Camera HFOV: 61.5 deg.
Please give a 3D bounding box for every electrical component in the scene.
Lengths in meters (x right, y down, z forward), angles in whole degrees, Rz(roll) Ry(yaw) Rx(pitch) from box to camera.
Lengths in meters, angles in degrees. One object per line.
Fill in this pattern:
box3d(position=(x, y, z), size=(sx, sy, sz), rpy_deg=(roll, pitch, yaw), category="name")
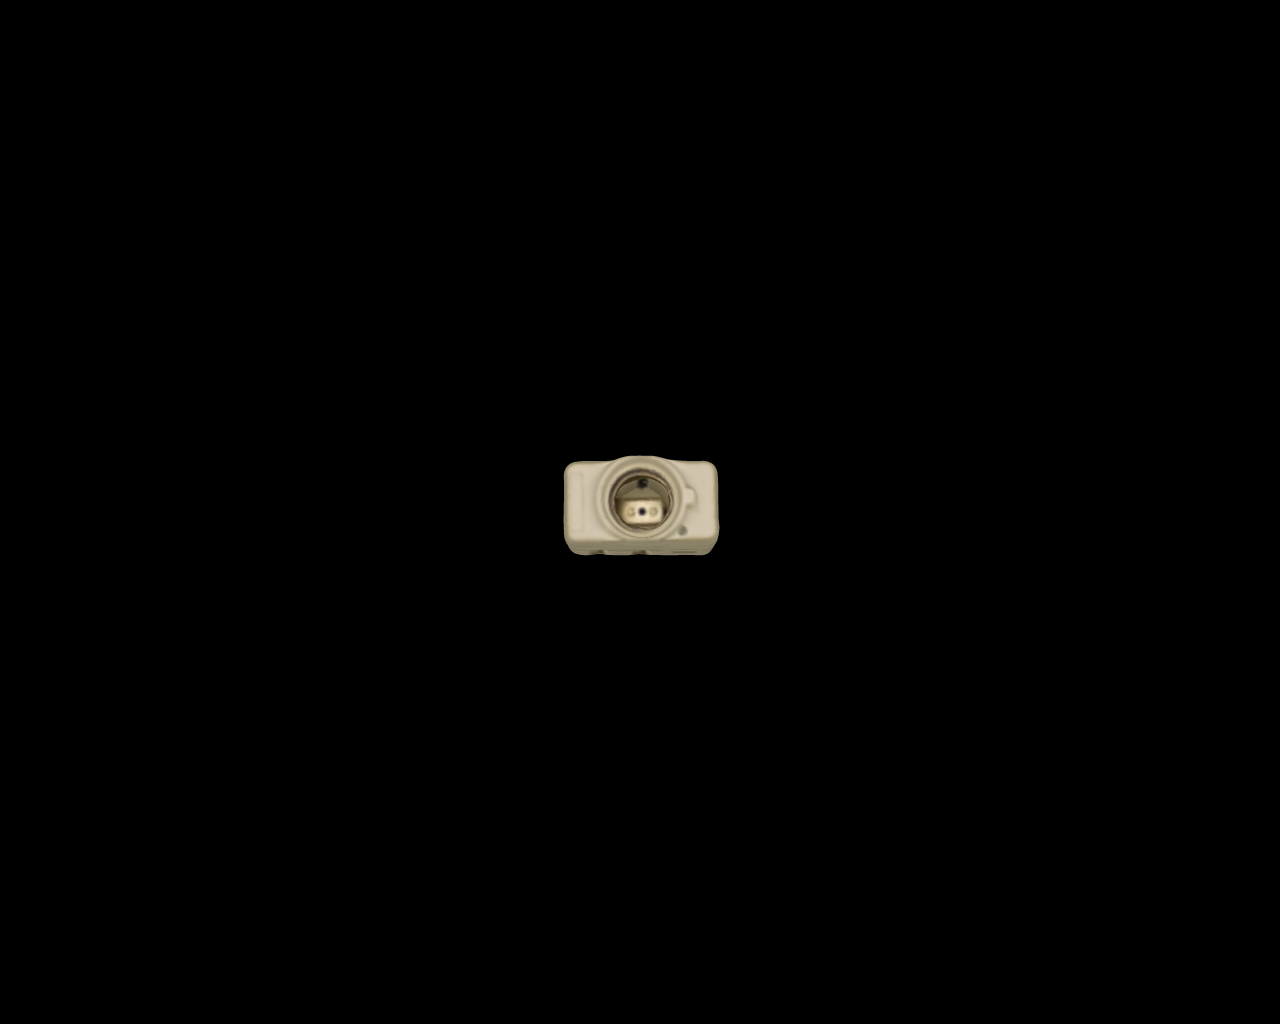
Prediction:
box3d(position=(0.001, -0.003, 0.650), size=(0.089, 0.050, 0.055), rpy_deg=(0, -13, 0), category="electrical component")
